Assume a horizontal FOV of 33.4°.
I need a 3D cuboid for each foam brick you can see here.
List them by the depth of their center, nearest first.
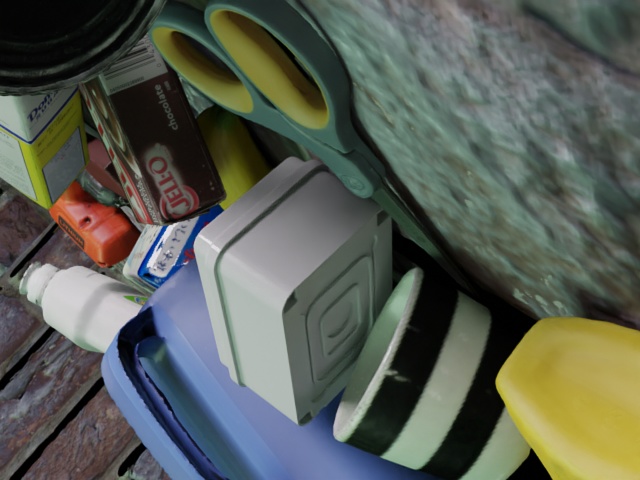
[{"bbox_3d":[-0.135,-0.062,0.751,0.078,0.053,0.051,27,162,49],"label":"foam brick"}]

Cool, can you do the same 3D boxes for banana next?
[{"bbox_3d":[-0.015,-0.007,0.583,0.197,0.037,0.070,49,168,-32],"label":"banana"}]

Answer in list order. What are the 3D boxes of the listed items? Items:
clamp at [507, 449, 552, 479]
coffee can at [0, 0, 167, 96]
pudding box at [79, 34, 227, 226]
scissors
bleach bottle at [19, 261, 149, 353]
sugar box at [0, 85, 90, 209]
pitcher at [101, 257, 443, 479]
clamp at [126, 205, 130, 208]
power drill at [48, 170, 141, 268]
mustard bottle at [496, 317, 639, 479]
[{"bbox_3d":[0.139,0.133,0.555,0.210,0.036,0.165,52,148,-13],"label":"clamp"},{"bbox_3d":[-0.125,-0.117,0.355,0.140,0.102,0.102,32,166,43],"label":"coffee can"},{"bbox_3d":[-0.090,-0.063,0.521,0.113,0.039,0.090,69,164,-8],"label":"pudding box"},{"bbox_3d":[-0.002,-0.037,0.442,0.096,0.016,0.201,19,159,35],"label":"scissors"},{"bbox_3d":[-0.103,0.082,0.785,0.251,0.068,0.102,26,178,8],"label":"bleach bottle"},{"bbox_3d":[-0.165,-0.080,0.531,0.093,0.048,0.176,36,161,0],"label":"sugar box"},{"bbox_3d":[-0.008,0.120,0.623,0.243,0.149,0.145,51,169,24],"label":"pitcher"},{"bbox_3d":[-0.144,-0.018,1.002,0.120,0.039,0.172,40,167,-8],"label":"clamp"},{"bbox_3d":[-0.212,-0.055,0.963,0.185,0.057,0.188,45,158,26],"label":"power drill"},{"bbox_3d":[0.136,0.105,0.430,0.096,0.058,0.191,28,164,37],"label":"mustard bottle"}]
